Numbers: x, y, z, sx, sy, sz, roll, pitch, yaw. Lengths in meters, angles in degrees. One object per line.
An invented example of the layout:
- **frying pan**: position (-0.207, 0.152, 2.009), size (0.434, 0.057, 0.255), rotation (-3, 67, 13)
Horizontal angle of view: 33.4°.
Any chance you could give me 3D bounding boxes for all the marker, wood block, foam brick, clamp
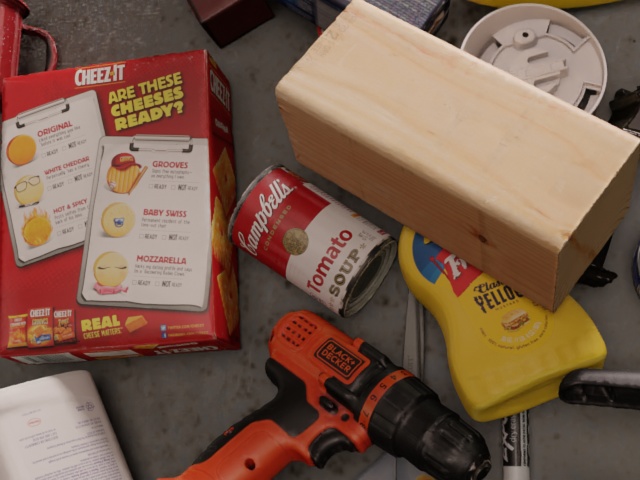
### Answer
- **marker**: position (0.131, 0.133, 0.715), size (0.020, 0.020, 0.121), rotation (-2, 77, 13)
- **wood block**: position (0.084, -0.055, 0.672), size (0.206, 0.091, 0.090), rotation (32, 72, 23)
- **foam brick**: position (-0.079, -0.199, 0.822), size (0.051, 0.053, 0.078), rotation (-31, 74, 5)
- **clamp**: position (0.242, 0.111, 0.644), size (0.171, 0.039, 0.120), rotation (-15, 62, -17)

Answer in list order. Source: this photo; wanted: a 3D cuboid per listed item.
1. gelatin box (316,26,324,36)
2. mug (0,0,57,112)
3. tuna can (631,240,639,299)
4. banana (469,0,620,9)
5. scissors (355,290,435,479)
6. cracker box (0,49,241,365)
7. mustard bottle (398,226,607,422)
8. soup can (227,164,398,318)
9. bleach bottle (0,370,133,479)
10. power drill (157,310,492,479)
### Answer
- **gelatin box**: position (0.031, -0.178, 0.803), size (0.073, 0.030, 0.089), rotation (-16, 75, 8)
- **mug**: position (-0.268, -0.147, 0.843), size (0.117, 0.093, 0.081), rotation (5, 82, -23)
- **tuna can**: position (0.251, 0.017, 0.705), size (0.086, 0.033, 0.086), rotation (-3, 77, 12)
- **banana**: position (0.185, -0.191, 0.750), size (0.198, 0.069, 0.037), rotation (-9, 65, 13)
- **scissors**: position (0.045, 0.134, 0.737), size (0.096, 0.016, 0.202), rotation (-14, 75, 10)
- **cracker box**: position (-0.147, -0.020, 0.789), size (0.164, 0.072, 0.214), rotation (-6, 75, 11)
- **mustard bottle**: position (0.106, 0.019, 0.716), size (0.096, 0.058, 0.192), rotation (-22, 61, -3)
- **soup can**: position (-0.005, 0.001, 0.752), size (0.102, 0.068, 0.068), rotation (33, 87, 17)
- **bleach bottle**: position (-0.161, 0.219, 0.725), size (0.068, 0.102, 0.251), rotation (-43, 66, 47)
- **power drill**: position (-0.009, 0.148, 0.684), size (0.187, 0.057, 0.185), rotation (-43, 49, -19)
